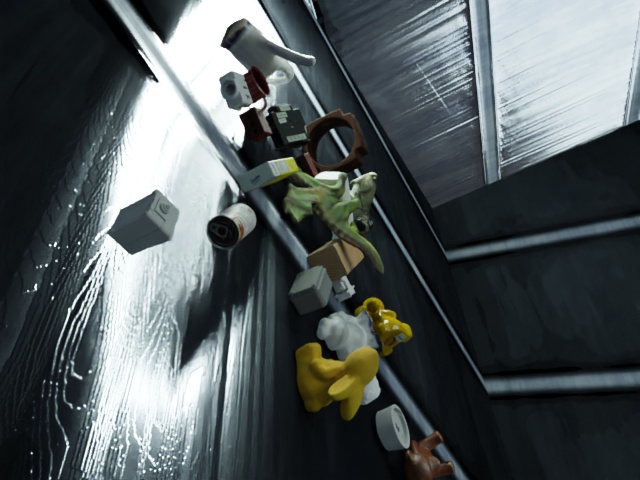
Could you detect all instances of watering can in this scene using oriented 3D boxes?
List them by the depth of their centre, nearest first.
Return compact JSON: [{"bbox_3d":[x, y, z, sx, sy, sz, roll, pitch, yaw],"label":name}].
[{"bbox_3d":[-0.151,-0.518,1.413,0.222,0.105,0.348,38,-12,-25],"label":"watering can"}]

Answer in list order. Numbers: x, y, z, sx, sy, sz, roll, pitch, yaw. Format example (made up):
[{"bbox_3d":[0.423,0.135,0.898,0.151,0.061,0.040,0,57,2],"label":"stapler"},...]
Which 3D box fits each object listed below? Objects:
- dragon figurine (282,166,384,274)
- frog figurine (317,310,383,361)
[{"bbox_3d":[0.004,-0.071,1.401,0.243,0.119,0.418,-3,50,-33],"label":"dragon figurine"},{"bbox_3d":[0.057,0.245,1.287,0.159,0.121,0.139,0,71,-30],"label":"frog figurine"}]
